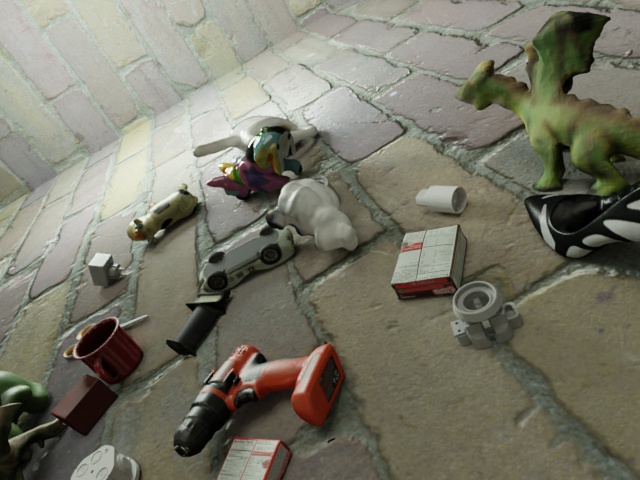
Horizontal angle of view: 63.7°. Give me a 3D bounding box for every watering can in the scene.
[{"bbox_3d":[-0.181,-0.269,1.355,0.349,0.103,0.226,-13,18,-23],"label":"watering can"}]

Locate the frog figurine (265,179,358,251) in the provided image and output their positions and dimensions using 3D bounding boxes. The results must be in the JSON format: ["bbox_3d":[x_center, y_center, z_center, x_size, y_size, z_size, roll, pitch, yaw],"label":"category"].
[{"bbox_3d":[0.003,-0.045,0.899,0.160,0.135,0.124,9,65,50],"label":"frog figurine"}]

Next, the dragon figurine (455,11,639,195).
[{"bbox_3d":[0.359,-0.189,0.703,0.123,0.239,0.412,-38,28,-22],"label":"dragon figurine"}]
